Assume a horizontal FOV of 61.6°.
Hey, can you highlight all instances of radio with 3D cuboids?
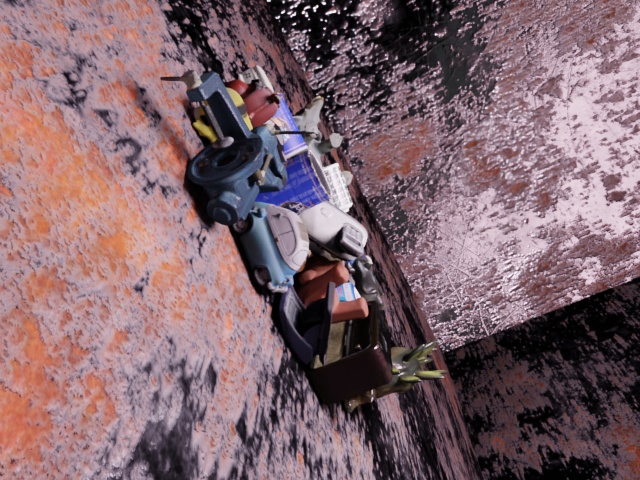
[{"bbox_3d":[0.059,0.196,0.985,0.230,0.131,0.073,-73,140,-73],"label":"radio"}]

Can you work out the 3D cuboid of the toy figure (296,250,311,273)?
[{"bbox_3d":[-0.051,0.030,0.999,0.154,0.064,0.057,-76,149,-74],"label":"toy figure"}]

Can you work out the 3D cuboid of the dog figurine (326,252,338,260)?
[{"bbox_3d":[-0.006,-0.004,1.228,0.172,0.121,0.190,58,23,7],"label":"dog figurine"}]

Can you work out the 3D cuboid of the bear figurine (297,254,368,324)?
[{"bbox_3d":[0.019,0.082,1.060,0.120,0.132,0.196,60,18,-17],"label":"bear figurine"}]

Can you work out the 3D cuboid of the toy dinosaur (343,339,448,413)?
[{"bbox_3d":[0.160,0.270,1.117,0.471,0.199,0.105,7,67,-74],"label":"toy dinosaur"}]

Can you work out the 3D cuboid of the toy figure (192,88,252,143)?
[{"bbox_3d":[-0.145,-0.174,0.929,0.180,0.089,0.082,60,7,-15],"label":"toy figure"}]

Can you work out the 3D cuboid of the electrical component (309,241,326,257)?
[{"bbox_3d":[-0.016,0.024,1.163,0.063,0.021,0.094,26,-26,17],"label":"electrical component"}]

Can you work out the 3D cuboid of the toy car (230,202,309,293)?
[{"bbox_3d":[-0.072,0.001,0.875,0.161,0.103,0.109,67,12,16],"label":"toy car"}]

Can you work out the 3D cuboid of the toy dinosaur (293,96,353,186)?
[{"bbox_3d":[-0.022,-0.179,1.410,0.192,0.131,0.404,-7,-89,57],"label":"toy dinosaur"}]

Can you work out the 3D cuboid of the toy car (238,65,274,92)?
[{"bbox_3d":[-0.137,-0.331,1.330,0.056,0.073,0.201,3,62,-81],"label":"toy car"}]

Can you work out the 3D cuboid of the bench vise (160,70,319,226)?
[{"bbox_3d":[-0.126,-0.149,0.792,0.224,0.129,0.240,-59,139,-35],"label":"bench vise"}]

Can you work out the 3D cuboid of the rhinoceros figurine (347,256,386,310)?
[{"bbox_3d":[0.108,0.109,1.340,0.190,0.073,0.112,-91,156,-66],"label":"rhinoceros figurine"}]

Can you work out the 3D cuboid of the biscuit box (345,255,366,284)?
[{"bbox_3d":[0.092,0.057,1.466,0.063,0.059,0.202,-108,-174,-75],"label":"biscuit box"}]

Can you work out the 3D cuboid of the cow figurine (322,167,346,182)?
[{"bbox_3d":[-0.015,-0.123,1.261,0.068,0.167,0.098,-13,-109,62],"label":"cow figurine"}]

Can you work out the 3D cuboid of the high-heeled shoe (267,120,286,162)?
[{"bbox_3d":[-0.116,-0.164,1.127,0.248,0.086,0.145,47,36,-6],"label":"high-heeled shoe"}]

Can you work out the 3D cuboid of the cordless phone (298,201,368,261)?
[{"bbox_3d":[0.020,-0.013,1.024,0.146,0.088,0.184,35,7,-4],"label":"cordless phone"}]

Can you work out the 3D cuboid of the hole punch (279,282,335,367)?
[{"bbox_3d":[-0.022,0.137,0.904,0.142,0.092,0.115,-91,-177,-70],"label":"hole punch"}]

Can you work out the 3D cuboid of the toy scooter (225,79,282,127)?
[{"bbox_3d":[-0.138,-0.261,1.031,0.075,0.135,0.184,54,15,-39],"label":"toy scooter"}]
